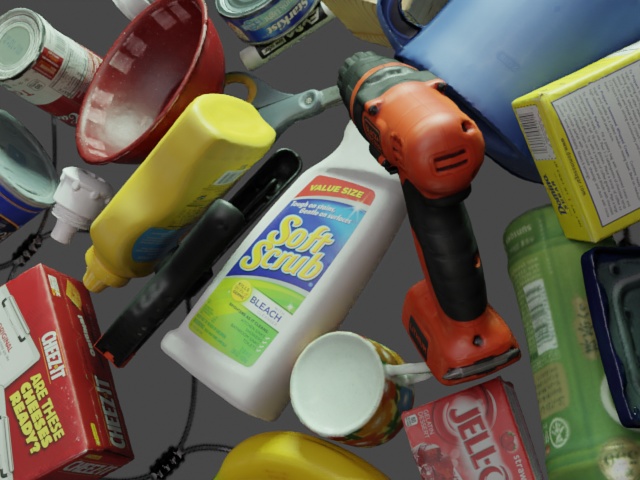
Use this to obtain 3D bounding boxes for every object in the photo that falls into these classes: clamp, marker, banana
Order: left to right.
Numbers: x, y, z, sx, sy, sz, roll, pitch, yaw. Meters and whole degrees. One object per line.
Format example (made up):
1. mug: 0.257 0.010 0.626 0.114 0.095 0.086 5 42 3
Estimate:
1. clamp: -0.099 0.022 0.779 0.036 0.164 0.210 43 106 -1
2. marker: -0.010 -0.174 0.855 0.121 0.020 0.020 -30 62 16
3. banana: 0.007 0.173 0.724 0.198 0.037 0.070 13 100 32

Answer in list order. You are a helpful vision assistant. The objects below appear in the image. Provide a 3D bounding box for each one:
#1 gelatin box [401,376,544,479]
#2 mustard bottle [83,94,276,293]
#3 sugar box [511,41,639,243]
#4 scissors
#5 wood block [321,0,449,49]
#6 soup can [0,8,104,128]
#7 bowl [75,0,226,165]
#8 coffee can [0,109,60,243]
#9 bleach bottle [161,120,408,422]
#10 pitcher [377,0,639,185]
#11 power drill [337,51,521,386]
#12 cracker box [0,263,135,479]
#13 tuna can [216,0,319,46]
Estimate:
1. gelatin box: 0.100 0.141 0.685 0.073 0.030 0.089 -24 64 19
2. mustard bottle: -0.121 -0.026 0.816 0.058 0.096 0.192 48 113 10
3. sugar box: 0.211 -0.077 0.631 0.176 0.048 0.093 -25 99 -12
4. scissors: -0.019 -0.120 0.844 0.202 0.016 0.096 -29 62 17
5. wood block: 0.089 -0.248 0.787 0.091 0.090 0.206 23 86 32
6. soup can: -0.230 -0.146 0.915 0.069 0.102 0.068 -9 70 25
7. bowl: -0.127 -0.120 0.861 0.162 0.055 0.162 -29 45 34
8. coffee can: -0.311 -0.035 0.920 0.140 0.102 0.103 -34 61 14
9. bleach bottle: -0.005 0.001 0.771 0.103 0.068 0.251 32 88 31
10. pitcher: 0.164 -0.169 0.693 0.243 0.149 0.145 -49 48 2
11. power drill: 0.063 -0.018 0.666 0.057 0.187 0.184 -20 26 -4
12. cracker box: -0.267 0.144 0.857 0.214 0.072 0.164 -29 63 16
13. tuna can: -0.041 -0.200 0.858 0.086 0.033 0.086 -21 47 25
